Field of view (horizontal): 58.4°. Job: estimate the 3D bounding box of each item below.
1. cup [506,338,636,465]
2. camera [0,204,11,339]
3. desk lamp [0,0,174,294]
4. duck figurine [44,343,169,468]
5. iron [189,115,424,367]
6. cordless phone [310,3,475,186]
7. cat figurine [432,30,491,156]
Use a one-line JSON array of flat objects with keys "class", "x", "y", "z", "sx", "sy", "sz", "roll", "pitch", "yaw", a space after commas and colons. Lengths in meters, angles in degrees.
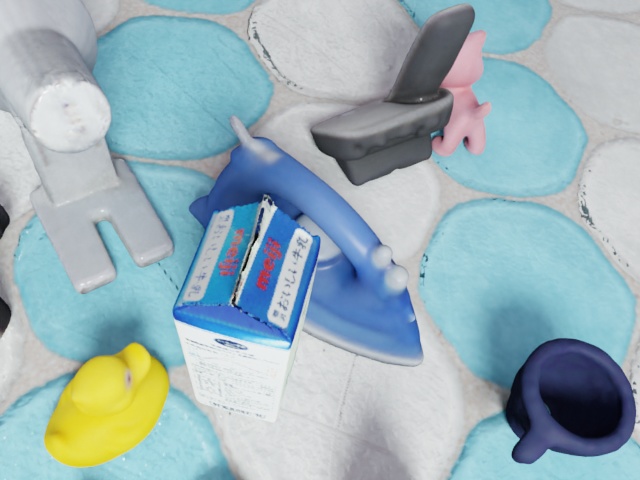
[{"class": "cup", "x": 0.186, "y": 0.147, "z": 0.472, "sx": 0.118, "sy": 0.095, "sz": 0.091, "roll": -37, "pitch": 71, "yaw": -24}, {"class": "camera", "x": -0.320, "y": 0.015, "z": 0.472, "sx": 0.143, "sy": 0.101, "sz": 0.137, "roll": 29, "pitch": 61, "yaw": 9}, {"class": "desk lamp", "x": -0.216, "y": -0.096, "z": 0.485, "sx": 0.118, "sy": 0.213, "sz": 0.203, "roll": -28, "pitch": 68, "yaw": -21}, {"class": "duck figurine", "x": -0.168, "y": 0.122, "z": 0.441, "sx": 0.077, "sy": 0.086, "sz": 0.105, "roll": 39, "pitch": 63, "yaw": 14}, {"class": "iron", "x": 0.005, "y": 0.002, "z": 0.502, "sx": 0.258, "sy": 0.141, "sz": 0.119, "roll": 39, "pitch": 63, "yaw": 14}, {"class": "cordless phone", "x": 0.073, "y": -0.152, "z": 0.575, "sx": 0.148, "sy": 0.185, "sz": 0.094, "roll": -27, "pitch": 67, "yaw": -21}, {"class": "cat figurine", "x": 0.156, "y": -0.176, "z": 0.639, "sx": 0.067, "sy": 0.118, "sz": 0.127, "roll": -10, "pitch": 62, "yaw": -13}]
